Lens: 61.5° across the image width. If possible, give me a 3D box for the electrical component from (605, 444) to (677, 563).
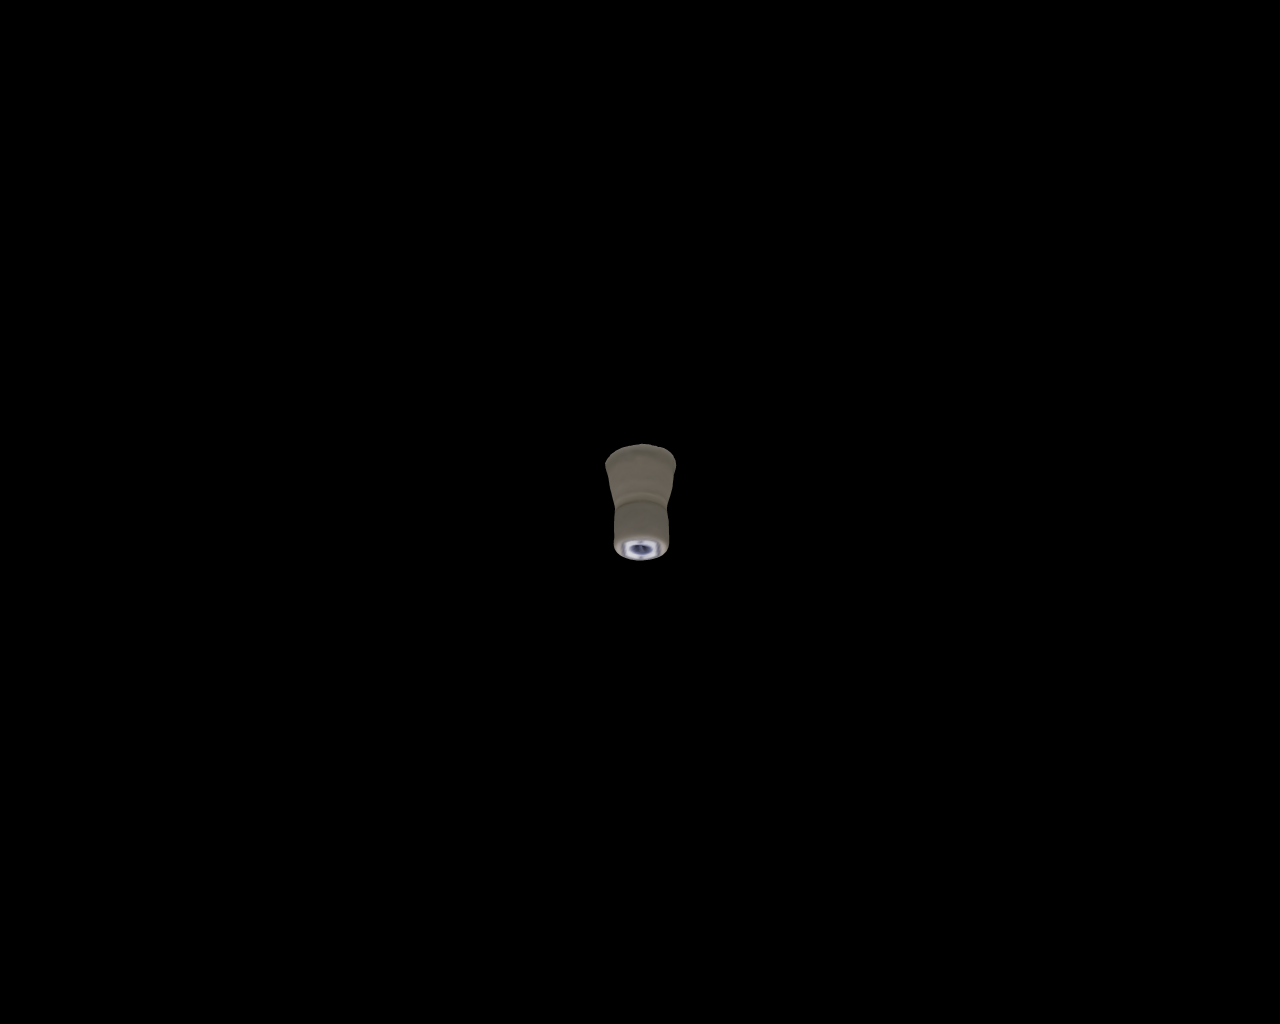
[{"bbox_3d":[0.001,-0.003,0.650,0.044,0.065,0.044,0,-31,0],"label":"electrical component"}]
